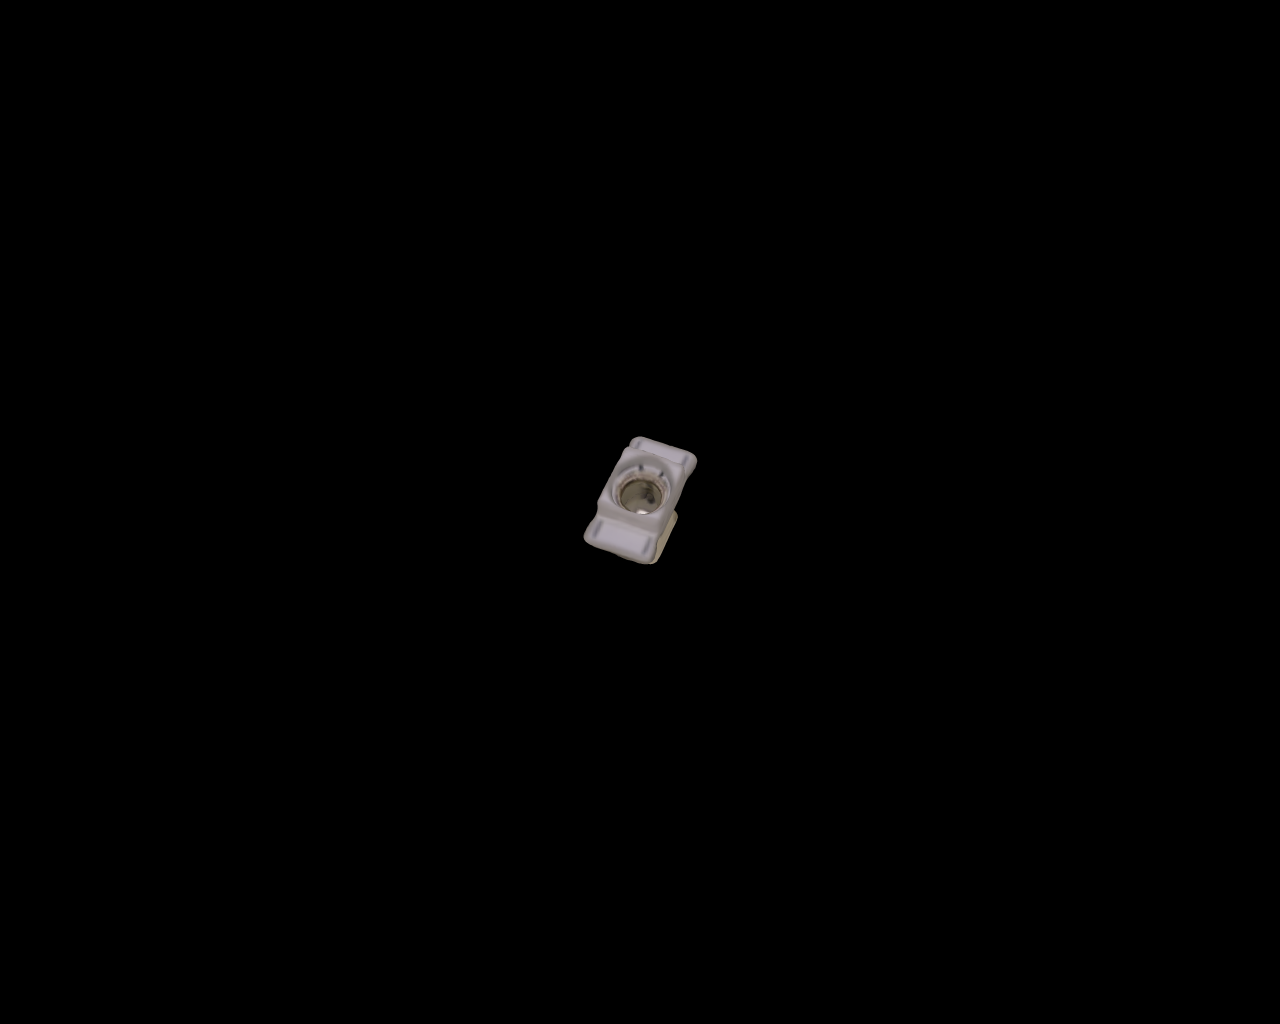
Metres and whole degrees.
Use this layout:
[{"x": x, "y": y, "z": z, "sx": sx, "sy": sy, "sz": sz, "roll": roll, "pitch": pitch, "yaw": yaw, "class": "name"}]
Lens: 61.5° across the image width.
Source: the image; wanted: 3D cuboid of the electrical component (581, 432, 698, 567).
[{"x": 0.001, "y": -0.003, "z": 0.650, "sx": 0.042, "sy": 0.081, "sz": 0.063, "roll": 21, "pitch": -28, "yaw": 12, "class": "electrical component"}]
